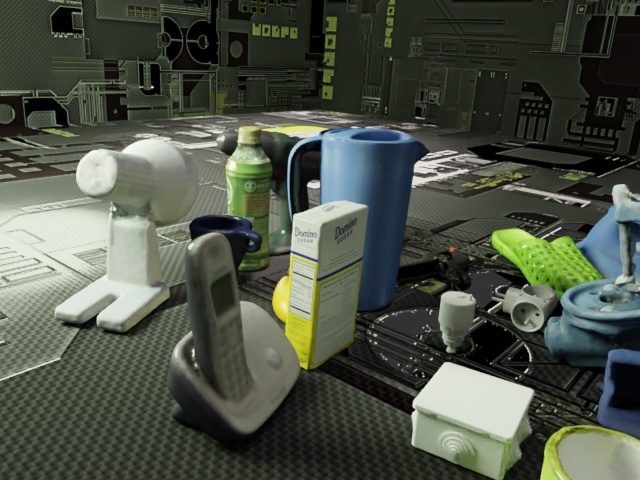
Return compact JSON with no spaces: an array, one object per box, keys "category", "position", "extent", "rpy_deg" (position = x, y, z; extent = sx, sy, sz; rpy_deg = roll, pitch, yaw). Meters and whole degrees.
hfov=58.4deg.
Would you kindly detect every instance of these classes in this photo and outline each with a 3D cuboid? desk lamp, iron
[{"category":"desk lamp","position":[-0.247,-0.020,0.750],"extent":[0.117,0.214,0.203],"rpy_deg":[7,19,10]},{"category":"iron","position":[0.511,0.021,0.880],"extent":[0.119,0.141,0.258],"rpy_deg":[0,19,-10]}]

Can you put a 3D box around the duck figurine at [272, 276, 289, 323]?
[{"category":"duck figurine","position":[-0.018,0.062,0.746],"extent":[0.078,0.086,0.104],"rpy_deg":[-13,24,-40]}]

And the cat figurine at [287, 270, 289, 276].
[{"category":"cat figurine","position":[0.008,0.003,0.879],"extent":[0.067,0.118,0.128],"rpy_deg":[16,22,33]}]

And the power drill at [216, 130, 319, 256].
[{"category":"power drill","position":[-0.067,-0.084,0.983],"extent":[0.230,0.208,0.075],"rpy_deg":[-7,21,-28]}]

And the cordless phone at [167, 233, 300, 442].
[{"category":"cordless phone","position":[-0.077,0.075,0.538],"extent":[0.094,0.185,0.148],"rpy_deg":[9,19,17]}]

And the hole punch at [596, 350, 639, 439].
[{"category":"hole punch","position":[0.334,0.141,0.563],"extent":[0.108,0.091,0.101],"rpy_deg":[14,21,29]}]

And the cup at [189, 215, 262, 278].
[{"category":"cup","position":[-0.134,0.020,0.837],"extent":[0.117,0.095,0.092],"rpy_deg":[13,21,27]}]

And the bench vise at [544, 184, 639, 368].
[{"category":"bench vise","position":[0.372,0.053,0.633],"extent":[0.207,0.220,0.121],"rpy_deg":[6,19,8]}]
